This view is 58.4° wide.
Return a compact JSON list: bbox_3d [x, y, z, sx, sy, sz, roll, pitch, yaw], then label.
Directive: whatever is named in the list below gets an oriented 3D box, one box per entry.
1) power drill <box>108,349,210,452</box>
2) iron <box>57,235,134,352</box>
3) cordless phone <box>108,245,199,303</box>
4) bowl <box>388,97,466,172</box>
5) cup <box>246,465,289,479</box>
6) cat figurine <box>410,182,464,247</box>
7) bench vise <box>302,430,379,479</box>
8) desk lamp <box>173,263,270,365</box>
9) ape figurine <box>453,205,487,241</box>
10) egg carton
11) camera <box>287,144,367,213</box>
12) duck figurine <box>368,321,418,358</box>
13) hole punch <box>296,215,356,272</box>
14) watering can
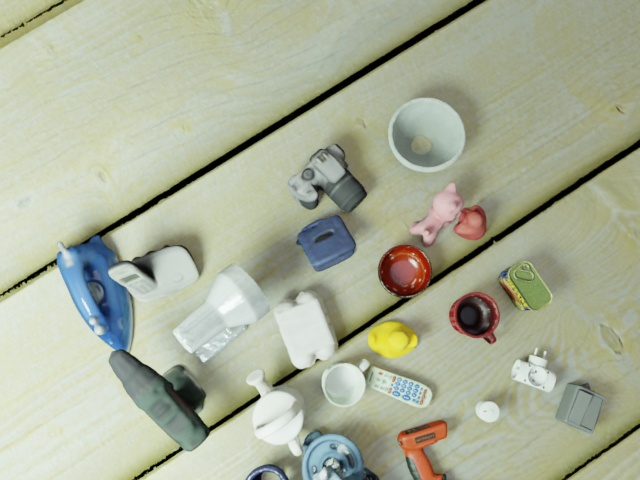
[{"bbox_3d":[-0.295,0.298,1.099,0.076,0.208,0.229,-44,83,-6],"label":"power drill"},{"bbox_3d":[-0.459,0.116,1.161,0.118,0.141,0.258,-25,82,-4],"label":"iron"},{"bbox_3d":[-0.333,0.060,1.148,0.147,0.185,0.094,-25,82,-4],"label":"cordless phone"},{"bbox_3d":[0.227,-0.220,1.250,0.167,0.075,0.167,0,81,0],"label":"bowl"},{"bbox_3d":[-0.089,0.487,1.127,0.117,0.095,0.092,23,82,4],"label":"cup"},{"bbox_3d":[0.253,-0.054,1.202,0.067,0.118,0.128,39,83,6],"label":"cat figurine"},{"bbox_3d":[0.058,0.445,1.071,0.207,0.220,0.121,23,82,4],"label":"bench vise"},{"bbox_3d":[-0.196,0.152,1.120,0.203,0.213,0.118,-41,83,-6],"label":"desk lamp"},{"bbox_3d":[0.323,-0.038,1.213,0.078,0.092,0.076,-27,82,-4],"label":"ape figurine"},{"bbox_3d":[-0.028,0.184,1.188,0.107,0.069,0.150,-22,82,-3],"label":"egg carton"},{"bbox_3d":[0.023,-0.116,1.220,0.143,0.101,0.137,-43,83,-6],"label":"camera"},{"bbox_3d":[0.152,0.205,1.177,0.104,0.086,0.077,2,81,0],"label":"duck figurine"},{"bbox_3d":[0.011,0.004,1.206,0.108,0.091,0.101,-27,82,-4],"label":"hole punch"},{"bbox_3d":[-0.085,0.334,1.101,0.173,0.194,0.101,38,83,6],"label":"watering can"}]
